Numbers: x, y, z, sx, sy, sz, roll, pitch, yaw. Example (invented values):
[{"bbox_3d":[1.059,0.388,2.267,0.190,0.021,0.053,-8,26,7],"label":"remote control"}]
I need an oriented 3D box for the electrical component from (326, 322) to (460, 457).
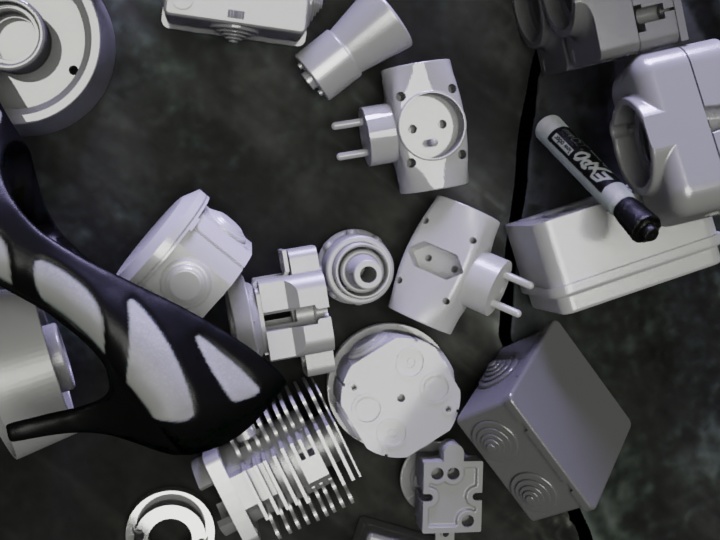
[{"bbox_3d":[0.021,0.075,0.672,0.080,0.051,0.080,-1,95,-9],"label":"electrical component"}]

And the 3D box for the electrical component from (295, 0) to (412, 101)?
[{"bbox_3d":[-0.007,-0.135,0.655,0.065,0.044,0.044,-38,99,1],"label":"electrical component"}]

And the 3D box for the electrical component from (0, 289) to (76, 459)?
[{"bbox_3d":[-0.200,0.058,0.615,0.064,0.099,0.099,-17,97,-13],"label":"electrical component"}]

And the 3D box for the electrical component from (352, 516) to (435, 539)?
[{"bbox_3d":[0.037,0.197,0.672,0.083,0.076,0.047,18,92,-10],"label":"electrical component"}]

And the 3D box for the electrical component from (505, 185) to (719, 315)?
[{"bbox_3d":[0.157,-0.017,0.672,0.113,0.078,0.057,-18,94,-7],"label":"electrical component"}]

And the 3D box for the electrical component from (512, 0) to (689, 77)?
[{"bbox_3d":[0.124,-0.215,0.635,0.060,0.105,0.186,-15,97,-7],"label":"electrical component"}]

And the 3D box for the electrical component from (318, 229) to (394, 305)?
[{"bbox_3d":[0.000,0.000,0.656,0.048,0.062,0.048,-1,95,-9],"label":"electrical component"}]

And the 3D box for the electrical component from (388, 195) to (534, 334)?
[{"bbox_3d":[0.068,0.004,0.668,0.079,0.043,0.077,24,91,20],"label":"electrical component"}]

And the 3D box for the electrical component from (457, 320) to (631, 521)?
[{"bbox_3d":[0.115,0.094,0.668,0.048,0.099,0.099,-29,102,40],"label":"electrical component"}]

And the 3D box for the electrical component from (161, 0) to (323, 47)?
[{"bbox_3d":[-0.070,-0.184,0.636,0.100,0.048,0.099,6,95,-8],"label":"electrical component"}]

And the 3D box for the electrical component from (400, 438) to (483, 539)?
[{"bbox_3d":[0.052,0.135,0.679,0.048,0.055,0.066,0,95,-9],"label":"electrical component"}]

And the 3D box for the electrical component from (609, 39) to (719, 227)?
[{"bbox_3d":[0.182,-0.076,0.611,0.059,0.053,0.095,-13,82,-7],"label":"electrical component"}]

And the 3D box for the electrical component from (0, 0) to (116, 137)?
[{"bbox_3d":[-0.197,-0.132,0.615,0.108,0.060,0.108,-1,95,-9],"label":"electrical component"}]

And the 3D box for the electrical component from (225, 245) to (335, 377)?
[{"bbox_3d":[-0.050,0.028,0.654,0.057,0.058,0.078,-10,95,-11],"label":"electrical component"}]

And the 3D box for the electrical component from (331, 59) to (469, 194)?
[{"bbox_3d":[0.023,-0.085,0.662,0.079,0.044,0.077,-10,96,-8],"label":"electrical component"}]

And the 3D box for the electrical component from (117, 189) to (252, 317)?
[{"bbox_3d":[-0.104,-0.004,0.632,0.051,0.080,0.080,40,88,-14],"label":"electrical component"}]
